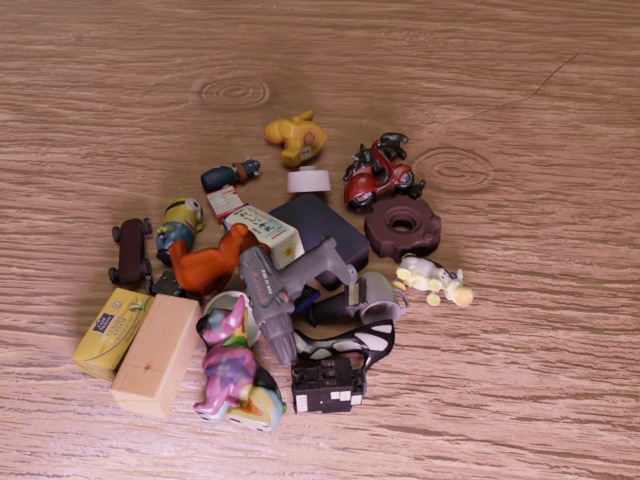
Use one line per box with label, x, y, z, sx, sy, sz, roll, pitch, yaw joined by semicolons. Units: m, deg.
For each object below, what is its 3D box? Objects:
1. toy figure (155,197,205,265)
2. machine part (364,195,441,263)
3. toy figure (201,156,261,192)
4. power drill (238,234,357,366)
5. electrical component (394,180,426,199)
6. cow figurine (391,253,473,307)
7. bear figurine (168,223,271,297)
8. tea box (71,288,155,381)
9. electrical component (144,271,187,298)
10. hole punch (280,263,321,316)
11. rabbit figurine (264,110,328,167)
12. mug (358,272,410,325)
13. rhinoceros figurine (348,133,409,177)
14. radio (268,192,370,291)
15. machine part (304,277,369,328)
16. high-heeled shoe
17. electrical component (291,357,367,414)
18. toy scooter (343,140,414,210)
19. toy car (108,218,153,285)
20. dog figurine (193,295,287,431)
toy figure;-0.329;-0.025;1.234;0.089;0.082;0.180;9;52;6
machine part;0.189;-0.030;1.239;0.179;0.056;0.179;-2;48;2
toy figure;-0.225;-0.167;1.369;0.154;0.064;0.058;-21;13;-22
power drill;-0.035;0.094;1.006;0.207;0.086;0.232;-28;72;-14
electrical component;0.223;-0.125;1.342;0.063;0.021;0.094;24;54;21
cow figurine;0.244;0.083;1.133;0.167;0.068;0.098;19;39;15
bear figurine;-0.206;0.025;1.100;0.196;0.120;0.132;-40;37;13
tea box;-0.394;0.186;1.060;0.098;0.068;0.170;11;51;10
electrical component;-0.323;0.100;1.147;0.102;0.045;0.078;20;54;17
hole punch;-0.072;0.110;1.097;0.142;0.116;0.092;-34;86;-21
rabbit figurine;-0.074;-0.290;1.440;0.162;0.121;0.173;-37;39;-30
mug;0.125;0.114;1.102;0.110;0.080;0.107;-3;42;-11
rhinoceros figurine;0.150;-0.220;1.393;0.112;0.073;0.190;32;57;24
radio;-0.002;-0.004;1.211;0.131;0.073;0.230;-33;57;-25
machine part;0.034;0.127;1.078;0.139;0.039;0.084;-26;45;23
high-heeled shoe;0.020;0.172;1.034;0.249;0.086;0.145;27;74;1
electrical component;0.016;0.260;0.952;0.134;0.114;0.058;-3;53;-4
toy scooter;0.127;-0.162;1.300;0.184;0.075;0.135;-25;92;-6
toy car;-0.423;0.027;1.209;0.089;0.053;0.202;-15;46;-5
dog figurine;-0.140;0.215;0.964;0.192;0.108;0.219;9;66;6
